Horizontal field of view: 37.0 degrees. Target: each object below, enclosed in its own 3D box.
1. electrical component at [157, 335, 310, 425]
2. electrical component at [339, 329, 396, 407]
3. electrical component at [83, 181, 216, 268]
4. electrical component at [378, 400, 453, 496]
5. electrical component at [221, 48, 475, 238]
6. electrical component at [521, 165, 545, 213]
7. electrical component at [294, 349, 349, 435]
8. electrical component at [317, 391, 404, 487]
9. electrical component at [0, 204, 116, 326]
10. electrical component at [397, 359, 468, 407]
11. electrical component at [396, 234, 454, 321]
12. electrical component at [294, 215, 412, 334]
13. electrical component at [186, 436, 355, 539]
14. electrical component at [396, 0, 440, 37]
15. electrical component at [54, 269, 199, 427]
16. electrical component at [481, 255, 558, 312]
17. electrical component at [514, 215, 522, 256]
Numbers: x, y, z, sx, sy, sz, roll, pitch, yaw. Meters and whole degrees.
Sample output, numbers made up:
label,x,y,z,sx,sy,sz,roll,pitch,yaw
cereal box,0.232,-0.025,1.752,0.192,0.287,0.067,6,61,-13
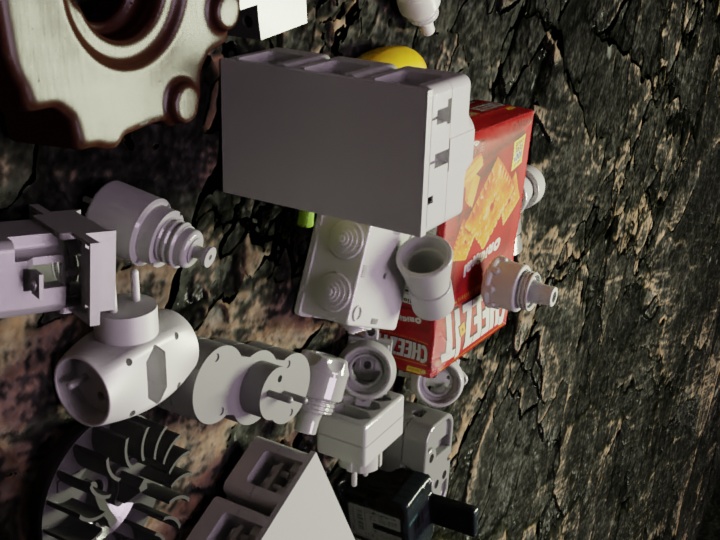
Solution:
label,x,y,z,sx,sy,sz,roll,pitch,yaw
electrical component,-0.071,0.078,0.721,0.138,0.074,0.052,15,89,-62
electrical component,0.005,0.079,0.870,0.055,0.048,0.066,-46,143,-86
electrical component,-0.116,-0.021,0.598,0.040,0.078,0.040,-57,160,-33
electrical component,0.045,0.172,0.985,0.054,0.059,0.095,-27,125,-54
electrical component,-0.009,-0.085,0.678,0.062,0.150,0.089,-29,127,-52
electrical component,0.159,-0.081,1.091,0.055,0.045,0.045,-30,128,-54
electrical component,-0.035,0.094,0.825,0.043,0.043,0.062,15,90,-62
electrical component,0.000,0.145,0.906,0.066,0.047,0.076,-31,129,-53
electrical component,-0.160,-0.003,0.533,0.064,0.081,0.042,-7,109,-36
electrical component,0.069,0.099,0.986,0.055,0.066,0.048,-119,-140,-83
electrical component,0.054,0.009,0.845,0.044,0.044,0.065,-57,151,-30
electrical component,0.000,0.000,0.839,0.100,0.048,0.099,12,92,-62
electrical component,-0.061,0.223,0.817,0.105,0.060,0.186,-56,146,-32
electrical component,0.047,-0.209,0.845,0.035,0.035,0.061,-62,151,-24
electrical component,-0.135,0.039,0.621,0.077,0.043,0.079,-31,129,-53
electrical component,0.139,0.016,0.933,0.048,0.062,0.048,-38,135,-50
electrical component,0.131,-0.042,1.050,0.055,0.055,0.047,-31,125,-52
